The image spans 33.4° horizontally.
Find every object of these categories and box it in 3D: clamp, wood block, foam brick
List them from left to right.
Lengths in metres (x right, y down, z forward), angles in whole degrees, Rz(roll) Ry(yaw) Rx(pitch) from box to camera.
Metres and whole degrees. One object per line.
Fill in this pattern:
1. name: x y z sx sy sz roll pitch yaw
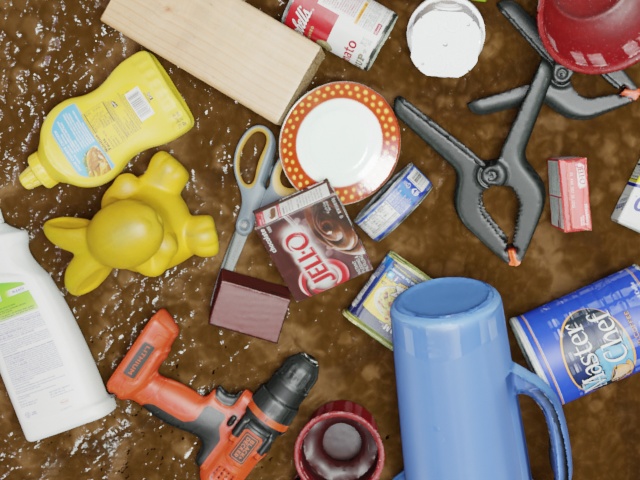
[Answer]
1. wood block: -0.106 -0.207 1.095 0.206 0.091 0.090 30 96 0
2. foam brick: -0.075 0.070 1.129 0.078 0.053 0.051 17 101 -7
3. clamp: 0.186 -0.078 1.099 0.165 0.036 0.210 -19 100 21
4. clamp: 0.239 -0.162 1.103 0.171 0.039 0.120 26 103 8

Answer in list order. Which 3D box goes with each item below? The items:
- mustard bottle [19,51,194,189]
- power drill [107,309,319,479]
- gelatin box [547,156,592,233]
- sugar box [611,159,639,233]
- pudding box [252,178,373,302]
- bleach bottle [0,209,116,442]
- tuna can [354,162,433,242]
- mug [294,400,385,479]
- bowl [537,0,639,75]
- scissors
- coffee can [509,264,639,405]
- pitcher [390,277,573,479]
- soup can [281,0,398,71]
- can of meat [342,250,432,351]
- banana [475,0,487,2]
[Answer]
1. mustard bottle: -0.235 -0.111 1.128 0.191 0.058 0.096 -32 95 5
2. power drill: -0.117 0.157 1.144 0.187 0.057 0.184 36 96 0
3. gelatin box: 0.253 -0.048 1.085 0.030 0.089 0.073 -5 94 4
4. sugar box: 0.381 -0.081 1.096 0.093 0.048 0.176 23 95 1
5. pudding box: -0.007 0.001 1.108 0.090 0.039 0.113 -24 124 5
6. bleach bottle: -0.310 0.083 1.149 0.102 0.068 0.251 -20 91 4
7. tuna can: 0.076 -0.039 1.100 0.034 0.086 0.086 44 96 -3
8. mug: 0.014 0.226 1.128 0.093 0.081 0.117 43 96 -1
9. bowl: 0.277 -0.245 1.039 0.162 0.055 0.162 -8 127 -11
10. scissors: -0.060 -0.021 1.146 0.096 0.016 0.202 7 96 3
11. coffee can: 0.278 0.099 1.089 0.140 0.103 0.103 -25 93 5
12. pitcher: 0.148 0.165 1.057 0.149 0.145 0.243 -17 112 -19
13. soup can: 0.020 -0.227 1.096 0.102 0.068 0.068 30 96 0
14. can of meat: 0.088 0.072 1.123 0.102 0.057 0.084 35 94 0
15. banana: 0.103 -0.324 1.101 0.069 0.037 0.198 -26 95 -18
